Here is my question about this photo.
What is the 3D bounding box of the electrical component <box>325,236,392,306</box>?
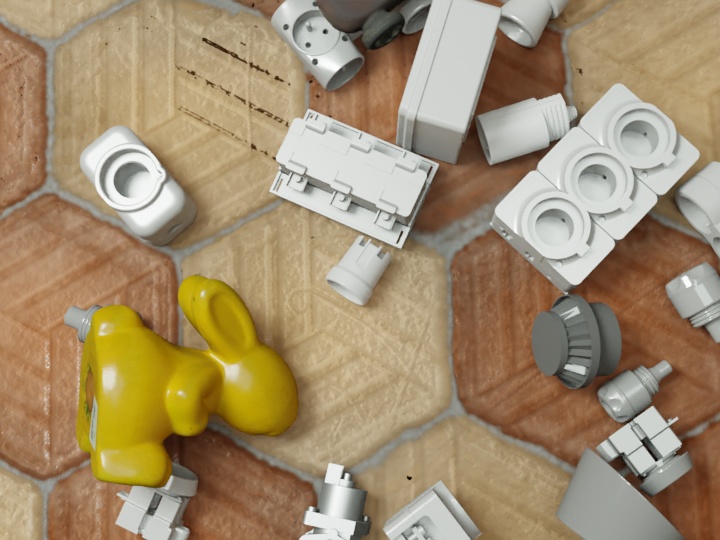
[{"bbox_3d":[0.000,0.000,0.894,0.040,0.040,0.046,33,78,8],"label":"electrical component"}]

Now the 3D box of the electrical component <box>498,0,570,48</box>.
[{"bbox_3d":[0.148,-0.225,0.918,0.045,0.045,0.055,37,84,8],"label":"electrical component"}]

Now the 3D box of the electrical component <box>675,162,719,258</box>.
[{"bbox_3d":[0.329,-0.034,0.873,0.074,0.052,0.138,-38,81,-3],"label":"electrical component"}]

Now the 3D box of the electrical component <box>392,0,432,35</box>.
[{"bbox_3d":[0.041,-0.234,0.929,0.040,0.040,0.046,-34,76,-2],"label":"electrical component"}]

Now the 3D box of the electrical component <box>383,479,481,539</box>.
[{"bbox_3d":[0.056,0.200,0.832,0.056,0.089,0.050,-38,81,-3],"label":"electrical component"}]

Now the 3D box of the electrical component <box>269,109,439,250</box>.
[{"bbox_3d":[-0.006,-0.079,0.894,0.121,0.063,0.078,24,83,7],"label":"electrical component"}]

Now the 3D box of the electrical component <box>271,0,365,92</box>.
[{"bbox_3d":[-0.022,-0.207,0.925,0.079,0.044,0.077,-39,81,-3],"label":"electrical component"}]

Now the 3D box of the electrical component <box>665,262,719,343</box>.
[{"bbox_3d":[0.280,0.028,0.870,0.043,0.043,0.062,-30,82,-2],"label":"electrical component"}]

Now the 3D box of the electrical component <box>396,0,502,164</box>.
[{"bbox_3d":[0.072,-0.154,0.879,0.056,0.108,0.108,17,82,3],"label":"electrical component"}]

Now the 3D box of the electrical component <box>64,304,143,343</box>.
[{"bbox_3d":[-0.215,0.048,0.896,0.062,0.048,0.048,21,83,13],"label":"electrical component"}]

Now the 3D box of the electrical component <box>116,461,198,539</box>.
[{"bbox_3d":[-0.161,0.186,0.870,0.066,0.048,0.055,25,91,7],"label":"electrical component"}]

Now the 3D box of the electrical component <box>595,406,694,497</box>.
[{"bbox_3d":[0.231,0.145,0.854,0.066,0.048,0.055,-35,73,-3],"label":"electrical component"}]

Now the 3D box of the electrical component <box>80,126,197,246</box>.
[{"bbox_3d":[-0.187,-0.071,0.905,0.054,0.059,0.095,-41,81,-3],"label":"electrical component"}]

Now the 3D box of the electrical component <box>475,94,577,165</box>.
[{"bbox_3d":[0.142,-0.121,0.902,0.081,0.043,0.043,-17,80,1],"label":"electrical component"}]

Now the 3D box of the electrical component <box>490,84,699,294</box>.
[{"bbox_3d":[0.191,-0.066,0.881,0.089,0.061,0.150,44,86,9],"label":"electrical component"}]

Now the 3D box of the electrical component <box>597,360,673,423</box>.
[{"bbox_3d":[0.224,0.094,0.867,0.061,0.035,0.035,-34,81,-5],"label":"electrical component"}]

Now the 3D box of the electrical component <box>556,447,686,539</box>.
[{"bbox_3d":[0.201,0.188,0.822,0.099,0.099,0.064,30,90,7],"label":"electrical component"}]
